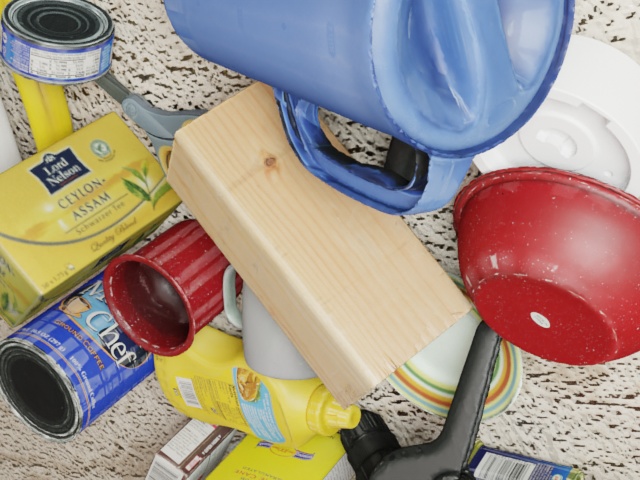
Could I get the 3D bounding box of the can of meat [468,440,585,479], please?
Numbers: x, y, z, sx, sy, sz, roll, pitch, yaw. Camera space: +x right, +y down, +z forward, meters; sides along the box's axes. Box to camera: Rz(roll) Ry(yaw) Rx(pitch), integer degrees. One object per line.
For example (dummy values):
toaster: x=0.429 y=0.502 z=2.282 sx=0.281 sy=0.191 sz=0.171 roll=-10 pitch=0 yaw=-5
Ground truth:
can of meat: x=0.150 y=0.208 z=0.800 sx=0.084 sy=0.057 sz=0.102 roll=9 pitch=123 yaw=30

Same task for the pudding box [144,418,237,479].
pudding box: x=-0.124 y=0.209 z=0.982 sx=0.039 sy=0.089 sz=0.114 roll=37 pitch=133 yaw=9

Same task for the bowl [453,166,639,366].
bowl: x=0.146 y=0.028 z=0.650 sx=0.162 sy=0.055 sz=0.162 roll=24 pitch=152 yaw=14

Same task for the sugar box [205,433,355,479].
sugar box: x=-0.053 y=0.218 z=0.874 sx=0.093 sy=0.176 sz=0.048 roll=10 pitch=123 yaw=32

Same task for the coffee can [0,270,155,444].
coffee can: x=-0.198 y=0.094 z=0.929 sx=0.103 sy=0.140 sz=0.103 roll=19 pitch=127 yaw=27

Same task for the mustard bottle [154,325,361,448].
mustard bottle: x=-0.049 y=0.125 z=0.885 sx=0.192 sy=0.058 sz=0.096 roll=10 pitch=128 yaw=37

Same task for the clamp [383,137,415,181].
clamp: x=0.060 y=-0.079 z=0.698 sx=0.172 sy=0.039 sz=0.120 roll=-19 pitch=109 yaw=48

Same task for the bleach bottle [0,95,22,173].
bleach bottle: x=-0.314 y=-0.123 z=0.930 sx=0.103 sy=0.068 sz=0.251 roll=17 pitch=123 yaw=51

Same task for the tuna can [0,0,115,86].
tuna can: x=-0.200 y=-0.154 z=0.812 sx=0.086 sy=0.086 sz=0.034 roll=30 pitch=129 yaw=19

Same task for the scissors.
scissors: x=-0.130 y=-0.109 z=0.837 sx=0.096 sy=0.016 sz=0.202 roll=-35 pitch=94 yaw=42

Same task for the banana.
banana: x=-0.239 y=-0.136 z=0.891 sx=0.070 sy=0.037 sz=0.198 roll=20 pitch=130 yaw=64

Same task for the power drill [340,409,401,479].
power drill: x=0.062 y=0.252 z=0.862 sx=0.184 sy=0.057 sz=0.188 roll=-120 pitch=21 yaw=-43

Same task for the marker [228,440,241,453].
marker: x=-0.048 y=0.240 z=0.994 sx=0.020 sy=0.020 sz=0.121 roll=-19 pitch=105 yaw=42

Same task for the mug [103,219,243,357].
mug: x=-0.125 y=0.035 z=0.877 sx=0.117 sy=0.081 sz=0.093 roll=1 pitch=118 yaw=36

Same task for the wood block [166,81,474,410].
wood block: x=-0.004 y=0.001 z=0.722 sx=0.206 sy=0.090 sz=0.090 roll=52 pitch=159 yaw=8

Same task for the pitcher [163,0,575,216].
pitcher: x=0.009 y=-0.125 z=0.601 sx=0.243 sy=0.149 sz=0.145 roll=25 pitch=162 yaw=51

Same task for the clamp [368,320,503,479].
clamp: x=0.093 y=0.161 z=0.733 sx=0.210 sy=0.036 sz=0.164 roll=-33 pitch=79 yaw=19
